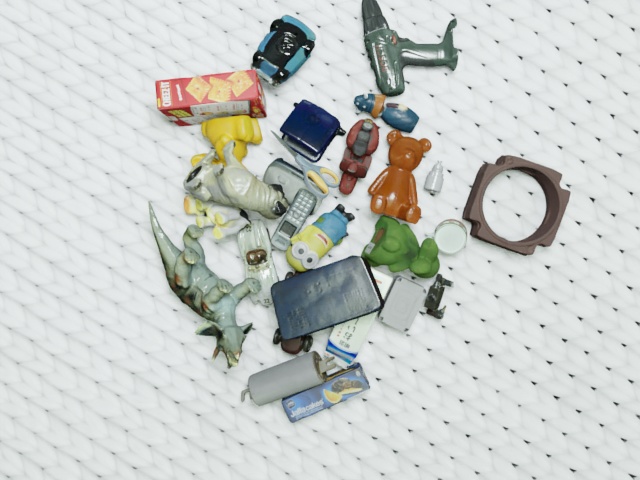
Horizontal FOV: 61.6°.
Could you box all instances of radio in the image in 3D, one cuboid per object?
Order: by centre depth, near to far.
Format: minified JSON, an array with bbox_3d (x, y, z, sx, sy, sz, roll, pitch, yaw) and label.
[{"bbox_3d":[0.013,0.125,1.175,0.230,0.073,0.131,-20,80,9],"label":"radio"}]

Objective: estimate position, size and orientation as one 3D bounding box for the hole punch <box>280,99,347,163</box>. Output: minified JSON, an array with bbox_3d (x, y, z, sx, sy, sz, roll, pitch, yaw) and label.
[{"bbox_3d":[-0.023,-0.253,1.224,0.142,0.092,0.115,31,88,4],"label":"hole punch"}]

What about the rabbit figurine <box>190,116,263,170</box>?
[{"bbox_3d":[-0.208,-0.188,1.215,0.162,0.122,0.173,-9,101,1],"label":"rabbit figurine"}]

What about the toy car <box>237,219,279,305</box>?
[{"bbox_3d":[-0.142,0.052,1.247,0.074,0.056,0.201,-12,90,2],"label":"toy car"}]

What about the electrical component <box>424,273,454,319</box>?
[{"bbox_3d":[0.274,0.129,1.233,0.045,0.078,0.102,19,92,21],"label":"electrical component"}]

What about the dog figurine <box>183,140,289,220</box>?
[{"bbox_3d":[-0.181,-0.098,1.163,0.190,0.172,0.121,45,54,-32],"label":"dog figurine"}]

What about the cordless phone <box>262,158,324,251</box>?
[{"bbox_3d":[-0.084,-0.080,1.232,0.147,0.089,0.184,31,96,0],"label":"cordless phone"}]

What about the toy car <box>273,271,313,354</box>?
[{"bbox_3d":[-0.049,0.163,1.248,0.089,0.053,0.202,9,86,16],"label":"toy car"}]

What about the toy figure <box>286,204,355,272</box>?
[{"bbox_3d":[0.000,-0.001,1.225,0.082,0.089,0.180,38,71,15],"label":"toy figure"}]

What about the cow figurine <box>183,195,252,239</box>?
[{"bbox_3d":[-0.235,-0.066,1.222,0.168,0.098,0.068,31,123,36],"label":"cow figurine"}]

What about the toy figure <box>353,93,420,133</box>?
[{"bbox_3d":[0.150,-0.294,1.230,0.154,0.058,0.064,26,113,-2],"label":"toy figure"}]

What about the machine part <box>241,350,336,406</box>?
[{"bbox_3d":[-0.075,0.316,1.228,0.243,0.079,0.079,-24,91,13],"label":"machine part"}]

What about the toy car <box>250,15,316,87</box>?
[{"bbox_3d":[-0.084,-0.411,1.212,0.109,0.103,0.161,32,81,-1],"label":"toy car"}]

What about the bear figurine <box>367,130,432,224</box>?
[{"bbox_3d":[0.185,-0.145,1.201,0.120,0.132,0.195,19,98,-5],"label":"bear figurine"}]

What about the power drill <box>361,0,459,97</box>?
[{"bbox_3d":[0.205,-0.449,1.216,0.207,0.086,0.231,-6,93,-2],"label":"power drill"}]

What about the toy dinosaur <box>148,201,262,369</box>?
[{"bbox_3d":[-0.276,0.104,1.221,0.405,0.131,0.192,46,121,14],"label":"toy dinosaur"}]

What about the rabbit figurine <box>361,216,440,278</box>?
[{"bbox_3d":[0.205,0.026,1.204,0.170,0.159,0.121,27,82,-14],"label":"rabbit figurine"}]

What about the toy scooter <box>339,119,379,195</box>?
[{"bbox_3d":[0.084,-0.191,1.197,0.075,0.135,0.183,19,90,3],"label":"toy scooter"}]

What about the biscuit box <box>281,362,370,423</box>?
[{"bbox_3d":[0.013,0.353,1.246,0.203,0.063,0.059,-25,89,2],"label":"biscuit box"}]

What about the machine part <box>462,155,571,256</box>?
[{"bbox_3d":[0.442,-0.078,1.215,0.201,0.087,0.201,20,92,2],"label":"machine part"}]
